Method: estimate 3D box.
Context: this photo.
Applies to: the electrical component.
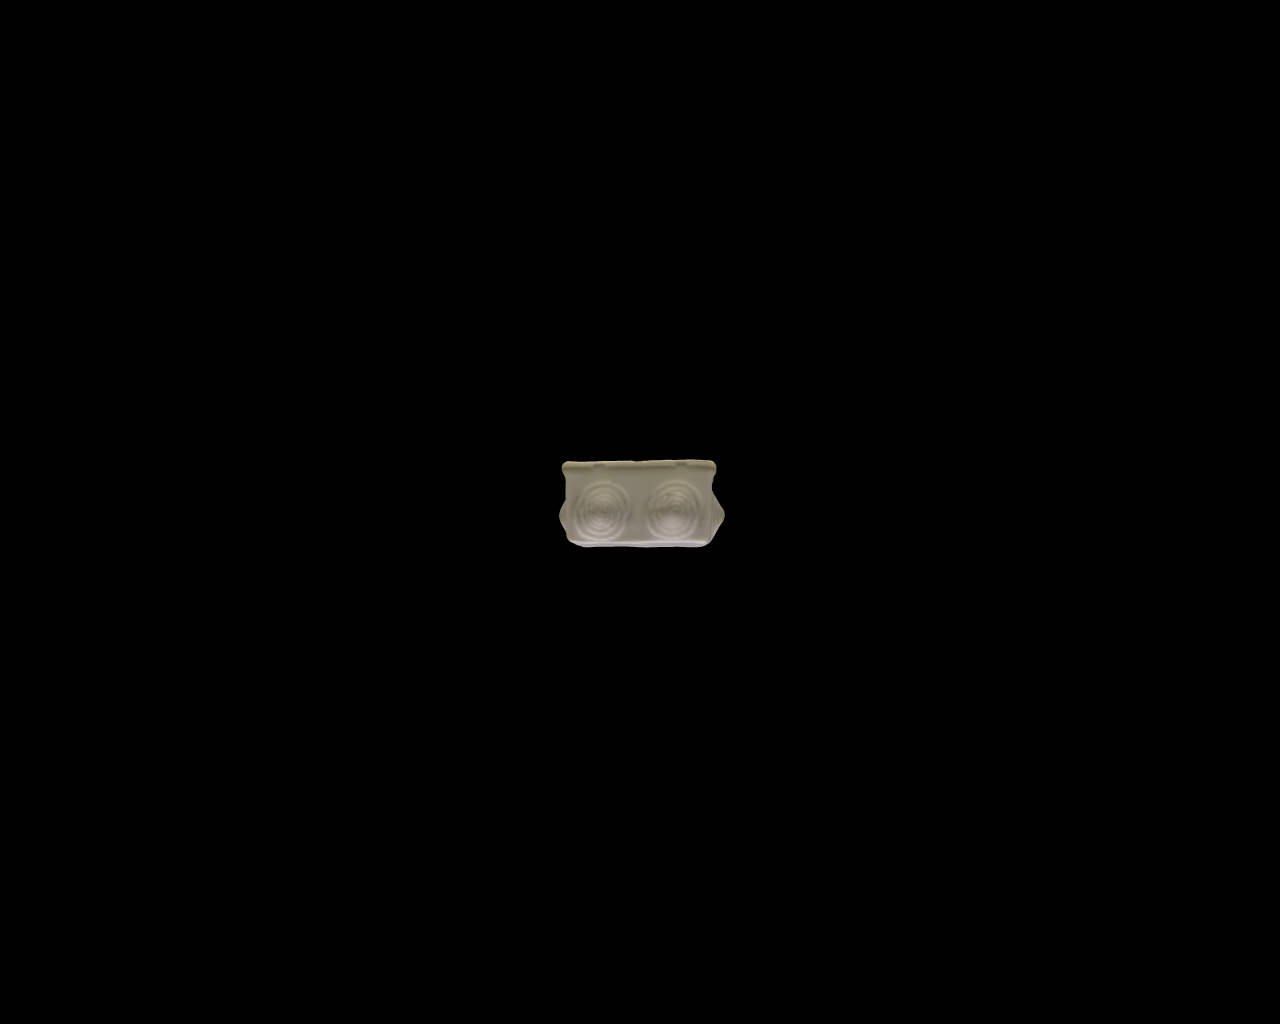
[{"bbox_3d":[0.001,-0.003,0.650,0.100,0.048,0.099,0,-3,2],"label":"electrical component"}]
